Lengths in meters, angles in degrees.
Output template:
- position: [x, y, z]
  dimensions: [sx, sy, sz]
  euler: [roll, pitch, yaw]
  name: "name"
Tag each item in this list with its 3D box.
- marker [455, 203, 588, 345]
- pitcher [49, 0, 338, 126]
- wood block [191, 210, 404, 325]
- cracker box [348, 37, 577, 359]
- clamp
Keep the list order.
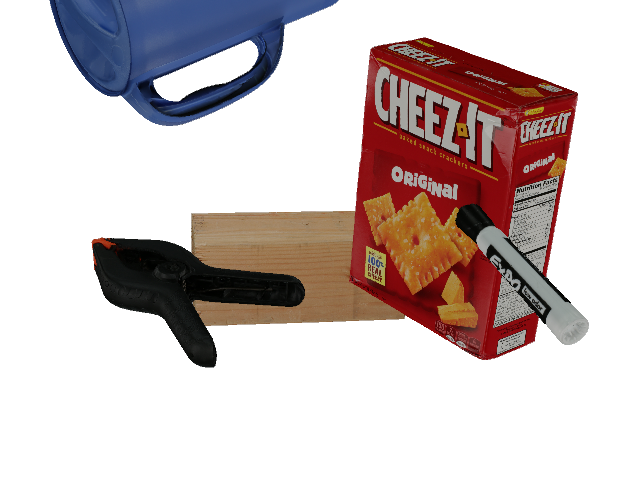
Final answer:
- position: [0.114, 0.016, 0.622]
  dimensions: [0.020, 0.020, 0.121]
  euler: [0, 35, -29]
  name: "marker"
- position: [-0.090, -0.208, 0.893]
  dimensions: [0.242, 0.149, 0.145]
  euler: [-25, 44, -30]
  name: "pitcher"
- position: [-0.024, 0.026, 1.060]
  dimensions: [0.206, 0.091, 0.090]
  euler: [-1, 19, -8]
  name: "wood block"
- position: [0.104, -0.035, 0.850]
  dimensions: [0.071, 0.214, 0.164]
  euler: [-17, 33, -36]
  name: "cracker box"
- position: [-0.100, 0.033, 0.813]
  dimensions: [0.172, 0.039, 0.120]
  euler: [29, 32, 34]
  name: "clamp"
